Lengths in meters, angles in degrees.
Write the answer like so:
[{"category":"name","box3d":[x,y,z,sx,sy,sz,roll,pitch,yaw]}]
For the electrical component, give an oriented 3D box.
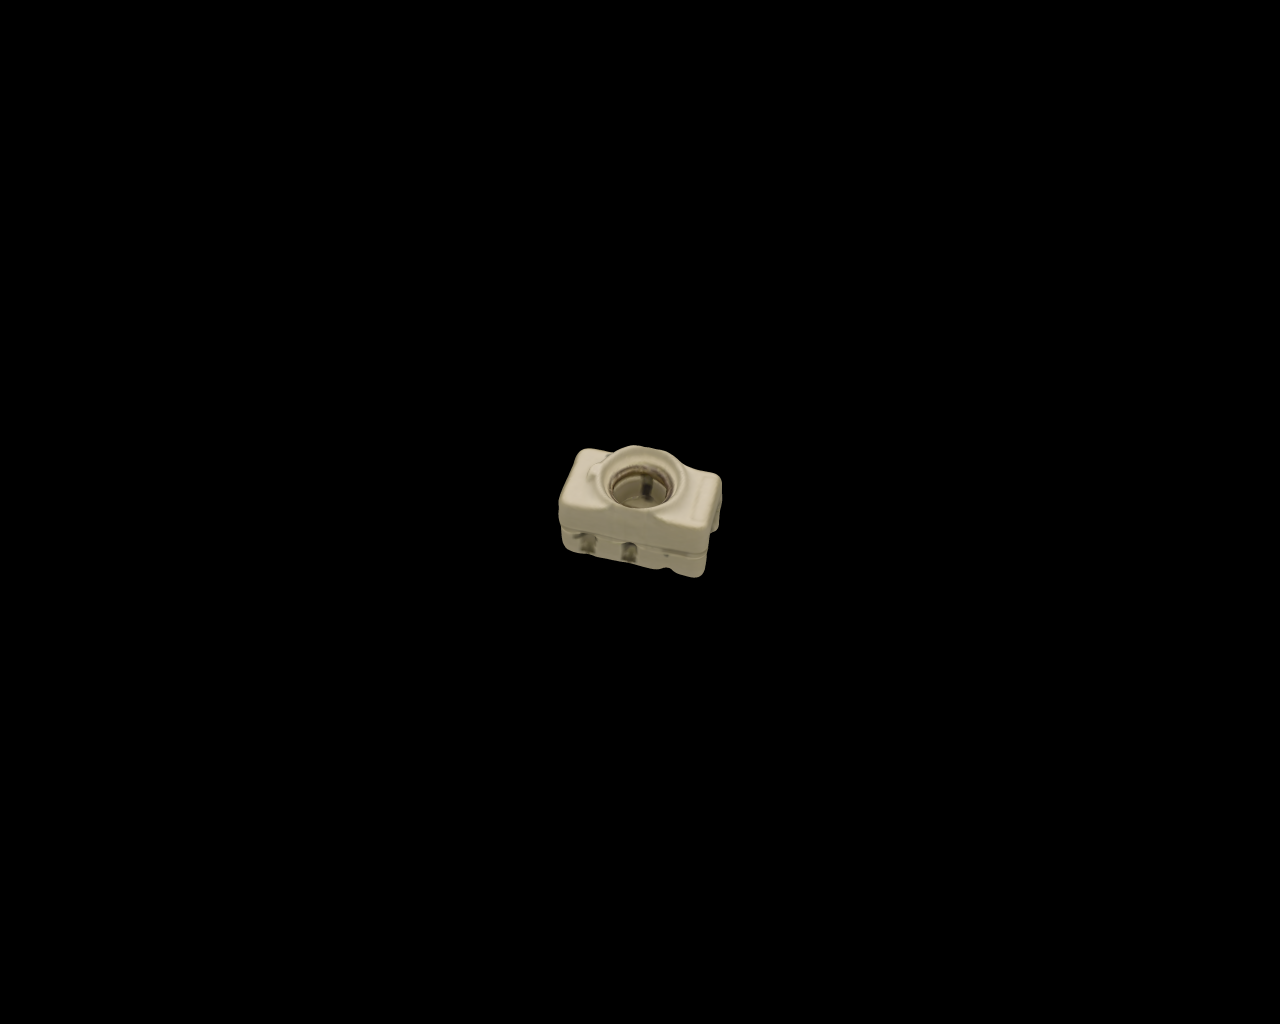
[{"category":"electrical component","box3d":[0.001,-0.003,0.650,0.089,0.050,0.055,12,-39,10]}]
